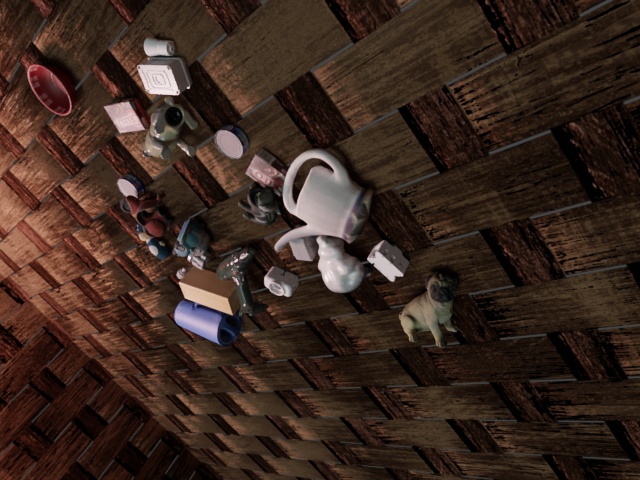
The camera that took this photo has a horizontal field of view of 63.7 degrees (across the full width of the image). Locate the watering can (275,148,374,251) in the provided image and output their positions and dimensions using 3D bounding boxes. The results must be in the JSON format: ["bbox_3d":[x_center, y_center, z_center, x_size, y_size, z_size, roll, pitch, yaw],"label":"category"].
[{"bbox_3d":[0.004,-0.064,1.271,0.225,0.106,0.339,27,130,11],"label":"watering can"}]

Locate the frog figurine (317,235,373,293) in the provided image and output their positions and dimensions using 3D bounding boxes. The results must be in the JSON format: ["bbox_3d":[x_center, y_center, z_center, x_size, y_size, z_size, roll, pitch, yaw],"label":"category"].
[{"bbox_3d":[0.045,0.061,1.365,0.138,0.124,0.157,12,150,52],"label":"frog figurine"}]
